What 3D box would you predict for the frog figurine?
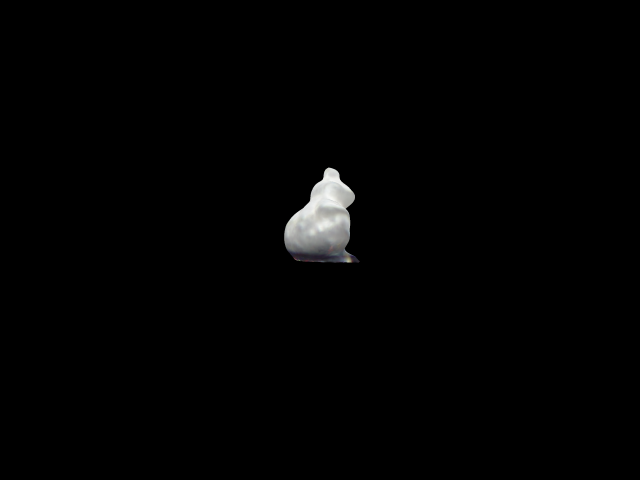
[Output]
[{"bbox_3d":[0.003,-0.043,0.850,0.123,0.160,0.137,1,-2,-15],"label":"frog figurine"}]
